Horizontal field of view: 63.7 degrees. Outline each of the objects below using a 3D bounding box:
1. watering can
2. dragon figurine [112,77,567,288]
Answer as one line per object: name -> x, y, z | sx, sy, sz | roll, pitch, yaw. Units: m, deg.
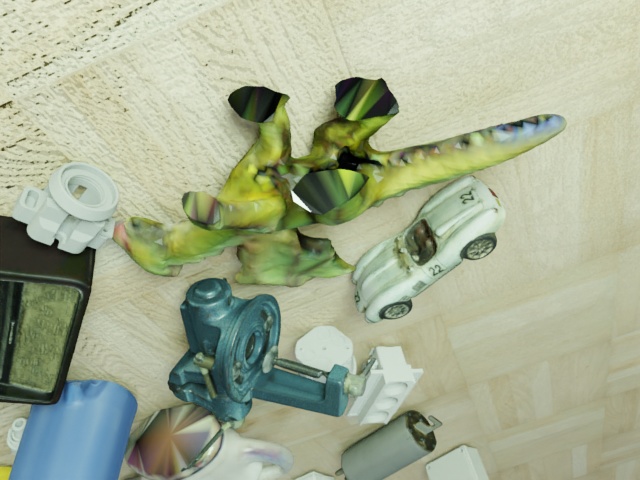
watering can -> -0.217, 0.348, 0.795 | 0.346, 0.106, 0.220 | -14, 136, 15
dragon figurine -> 0.002, -0.025, 0.496 | 0.411, 0.125, 0.238 | -4, 153, -8
